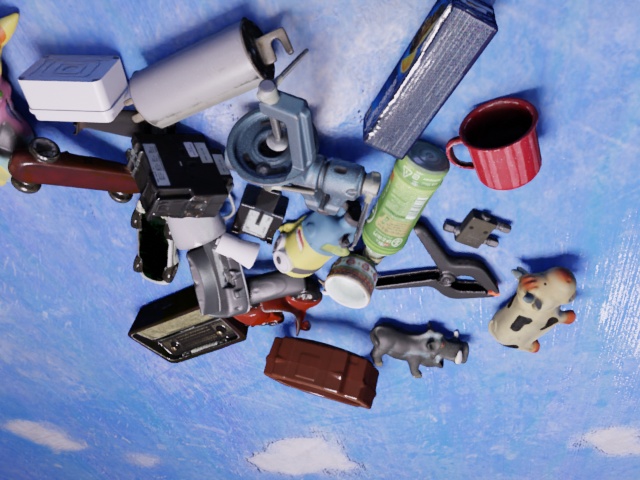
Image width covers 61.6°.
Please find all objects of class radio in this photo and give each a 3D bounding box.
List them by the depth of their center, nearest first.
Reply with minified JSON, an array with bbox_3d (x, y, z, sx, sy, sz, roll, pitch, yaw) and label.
[{"bbox_3d":[-0.255,0.166,1.069,0.230,0.073,0.131,-21,128,30],"label":"radio"}]

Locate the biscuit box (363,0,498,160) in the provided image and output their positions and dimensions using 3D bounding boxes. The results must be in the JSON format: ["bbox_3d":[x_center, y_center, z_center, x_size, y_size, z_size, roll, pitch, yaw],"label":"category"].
[{"bbox_3d":[0.121,-0.189,0.636,0.063,0.059,0.202,22,135,-14],"label":"biscuit box"}]

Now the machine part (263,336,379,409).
[{"bbox_3d":[0.007,0.259,1.058,0.201,0.087,0.201,9,158,21],"label":"machine part"}]

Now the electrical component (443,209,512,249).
[{"bbox_3d":[0.239,-0.018,0.823,0.094,0.021,0.063,18,136,-7],"label":"electrical component"}]

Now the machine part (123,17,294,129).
[{"bbox_3d":[-0.145,-0.201,0.658,0.243,0.079,0.079,-16,131,24],"label":"machine part"}]

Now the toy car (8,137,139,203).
[{"bbox_3d":[-0.339,-0.101,0.779,0.202,0.053,0.089,2,145,-45],"label":"toy car"}]

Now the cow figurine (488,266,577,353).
[{"bbox_3d":[0.348,0.110,0.887,0.127,0.085,0.194,7,140,-17],"label":"cow figurine"}]

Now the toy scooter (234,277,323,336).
[{"bbox_3d":[-0.079,0.130,1.002,0.184,0.075,0.135,-6,136,10],"label":"toy scooter"}]

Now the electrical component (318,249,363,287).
[{"bbox_3d":[0.047,0.059,0.922,0.078,0.045,0.102,35,132,-22],"label":"electrical component"}]

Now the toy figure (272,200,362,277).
[{"bbox_3d":[-0.001,0.001,0.845,0.089,0.082,0.180,35,128,-27],"label":"toy figure"}]

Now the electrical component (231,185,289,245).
[{"bbox_3d":[-0.089,-0.050,0.829,0.075,0.048,0.119,17,136,-8],"label":"electrical component"}]

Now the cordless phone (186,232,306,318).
[{"bbox_3d":[-0.123,0.049,0.911,0.184,0.089,0.146,-13,94,-3],"label":"cordless phone"}]

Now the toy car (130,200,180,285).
[{"bbox_3d":[-0.278,0.005,0.919,0.073,0.056,0.201,18,135,0],"label":"toy car"}]

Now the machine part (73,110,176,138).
[{"bbox_3d":[-0.271,-0.160,0.751,0.139,0.039,0.084,4,146,-10],"label":"machine part"}]

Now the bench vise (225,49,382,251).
[{"bbox_3d":[-0.028,-0.113,0.680,0.224,0.129,0.240,26,162,13],"label":"bench vise"}]

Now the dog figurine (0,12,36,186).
[{"bbox_3d":[-0.435,-0.191,0.705,0.191,0.108,0.219,37,128,-26],"label":"dog figurine"}]

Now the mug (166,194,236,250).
[{"bbox_3d":[-0.190,-0.054,0.822,0.109,0.081,0.107,-25,111,-7],"label":"mug"}]

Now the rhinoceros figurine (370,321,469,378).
[{"bbox_3d":[0.188,0.202,1.034,0.190,0.073,0.112,12,126,1],"label":"rhinoceros figurine"}]

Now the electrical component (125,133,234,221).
[{"bbox_3d":[-0.188,-0.088,0.744,0.134,0.115,0.058,-5,152,-39],"label":"electrical component"}]
